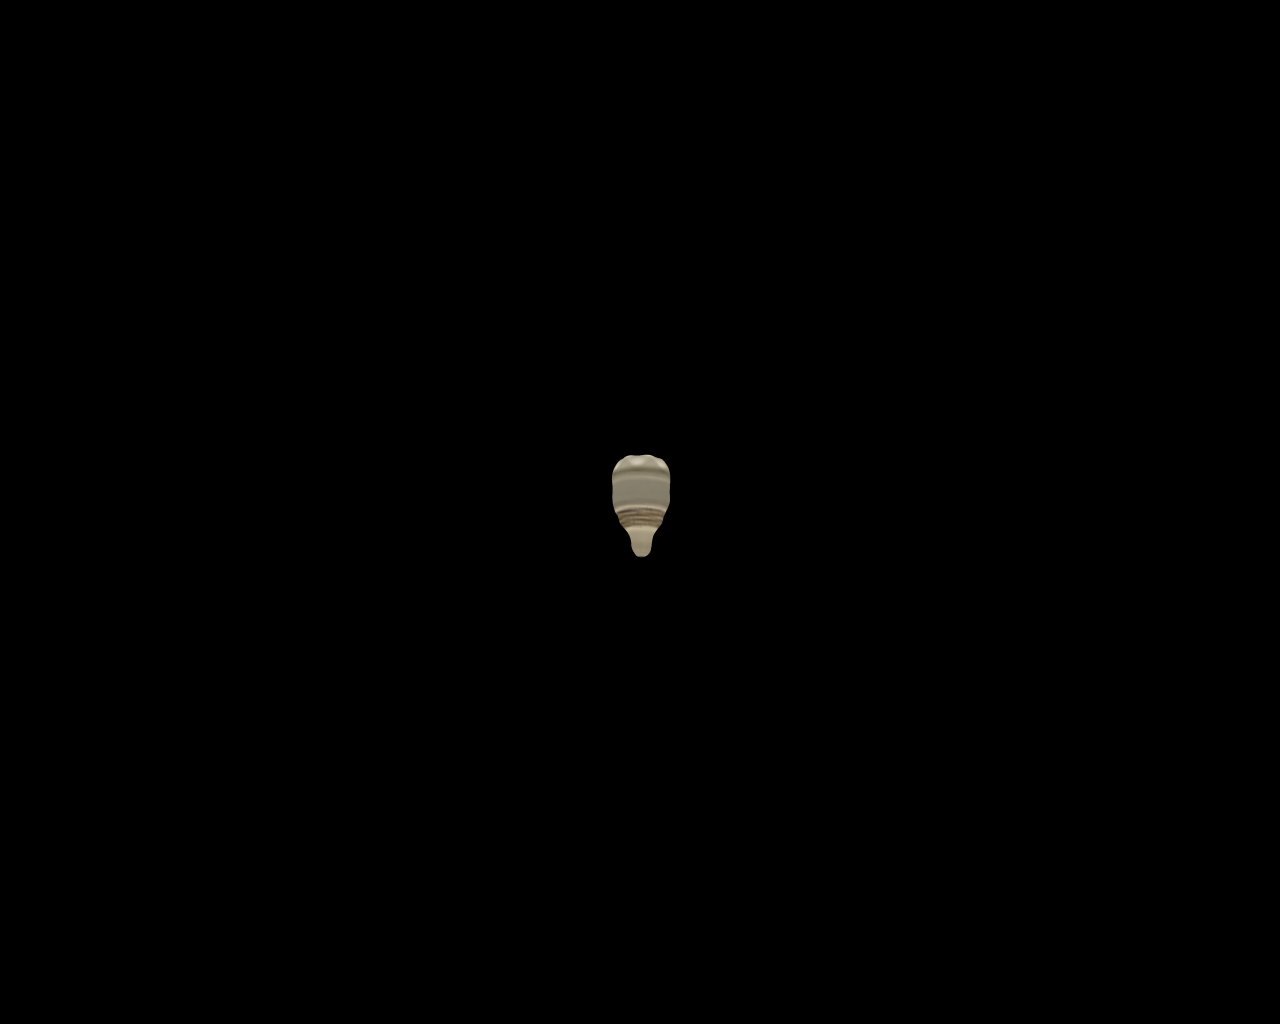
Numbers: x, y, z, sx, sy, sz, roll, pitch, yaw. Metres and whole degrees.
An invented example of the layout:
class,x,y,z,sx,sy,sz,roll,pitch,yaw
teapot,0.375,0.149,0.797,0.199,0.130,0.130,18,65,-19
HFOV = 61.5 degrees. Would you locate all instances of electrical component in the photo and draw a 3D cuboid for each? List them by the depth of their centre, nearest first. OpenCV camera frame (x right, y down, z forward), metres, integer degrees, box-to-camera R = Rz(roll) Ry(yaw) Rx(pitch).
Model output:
class,x,y,z,sx,sy,sz,roll,pitch,yaw
electrical component,0.001,-0.003,0.650,0.035,0.061,0.035,0,-11,0
